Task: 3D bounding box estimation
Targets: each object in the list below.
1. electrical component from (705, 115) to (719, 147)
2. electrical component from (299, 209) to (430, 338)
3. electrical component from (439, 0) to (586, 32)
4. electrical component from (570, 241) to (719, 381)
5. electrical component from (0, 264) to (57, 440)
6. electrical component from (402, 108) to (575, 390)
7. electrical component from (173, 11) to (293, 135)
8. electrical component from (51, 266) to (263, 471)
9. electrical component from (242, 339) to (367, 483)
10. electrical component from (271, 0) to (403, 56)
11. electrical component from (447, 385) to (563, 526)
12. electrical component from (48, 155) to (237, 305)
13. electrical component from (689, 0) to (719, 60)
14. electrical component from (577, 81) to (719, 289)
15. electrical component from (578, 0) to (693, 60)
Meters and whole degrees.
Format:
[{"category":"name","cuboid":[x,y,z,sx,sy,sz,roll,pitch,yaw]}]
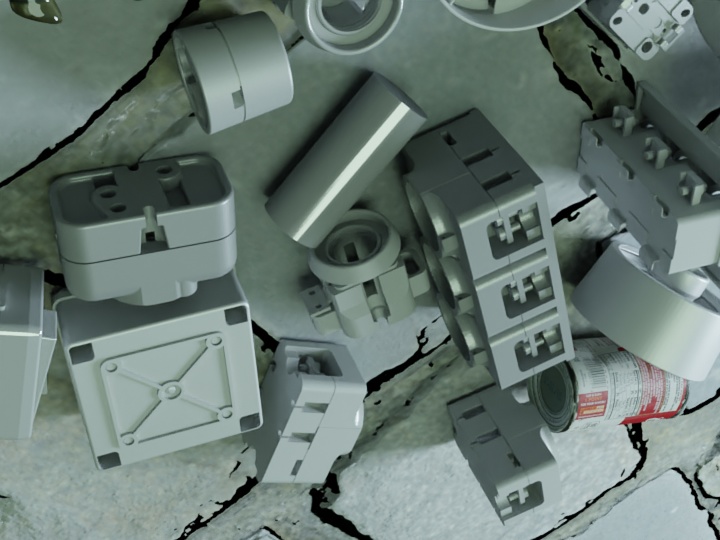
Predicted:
[{"category":"electrical component","cuboid":[0.255,-0.082,0.641,0.062,0.061,0.096,-27,165,-6]},{"category":"electrical component","cuboid":[0.000,0.000,0.664,0.078,0.058,0.057,-23,134,-6]},{"category":"electrical component","cuboid":[0.077,-0.175,0.557,0.099,0.064,0.099,-12,129,-16]},{"category":"electrical component","cuboid":[0.208,0.021,0.745,0.108,0.108,0.060,18,111,-34]},{"category":"electrical component","cuboid":[-0.201,0.040,0.595,0.061,0.061,0.096,4,124,-18]},{"category":"electrical component","cuboid":[0.077,-0.009,0.670,0.062,0.089,0.150,-24,132,-5]},{"category":"electrical component","cuboid":[-0.065,-0.103,0.556,0.047,0.055,0.055,-20,131,-14]},{"category":"electrical component","cuboid":[-0.120,0.056,0.652,0.109,0.056,0.108,-14,130,-14]},{"category":"electrical component","cuboid":[-0.035,0.097,0.727,0.056,0.050,0.089,7,122,-29]},{"category":"electrical component","cuboid":[-0.012,-0.144,0.545,0.078,0.057,0.058,15,118,-33]},{"category":"electrical component","cuboid":[0.110,0.133,0.795,0.056,0.089,0.050,-22,132,-7]},{"category":"electrical component","cuboid":[-0.118,-0.021,0.595,0.095,0.053,0.059,-11,129,-17]},{"category":"electrical component","cuboid":[0.235,-0.160,0.632,0.051,0.080,0.080,-27,132,-10]},{"category":"electrical component","cuboid":[0.187,-0.052,0.665,0.063,0.121,0.078,-12,130,-13]},{"category":"electrical component","cuboid":[0.149,-0.154,0.607,0.081,0.063,0.042,30,111,-38]}]
